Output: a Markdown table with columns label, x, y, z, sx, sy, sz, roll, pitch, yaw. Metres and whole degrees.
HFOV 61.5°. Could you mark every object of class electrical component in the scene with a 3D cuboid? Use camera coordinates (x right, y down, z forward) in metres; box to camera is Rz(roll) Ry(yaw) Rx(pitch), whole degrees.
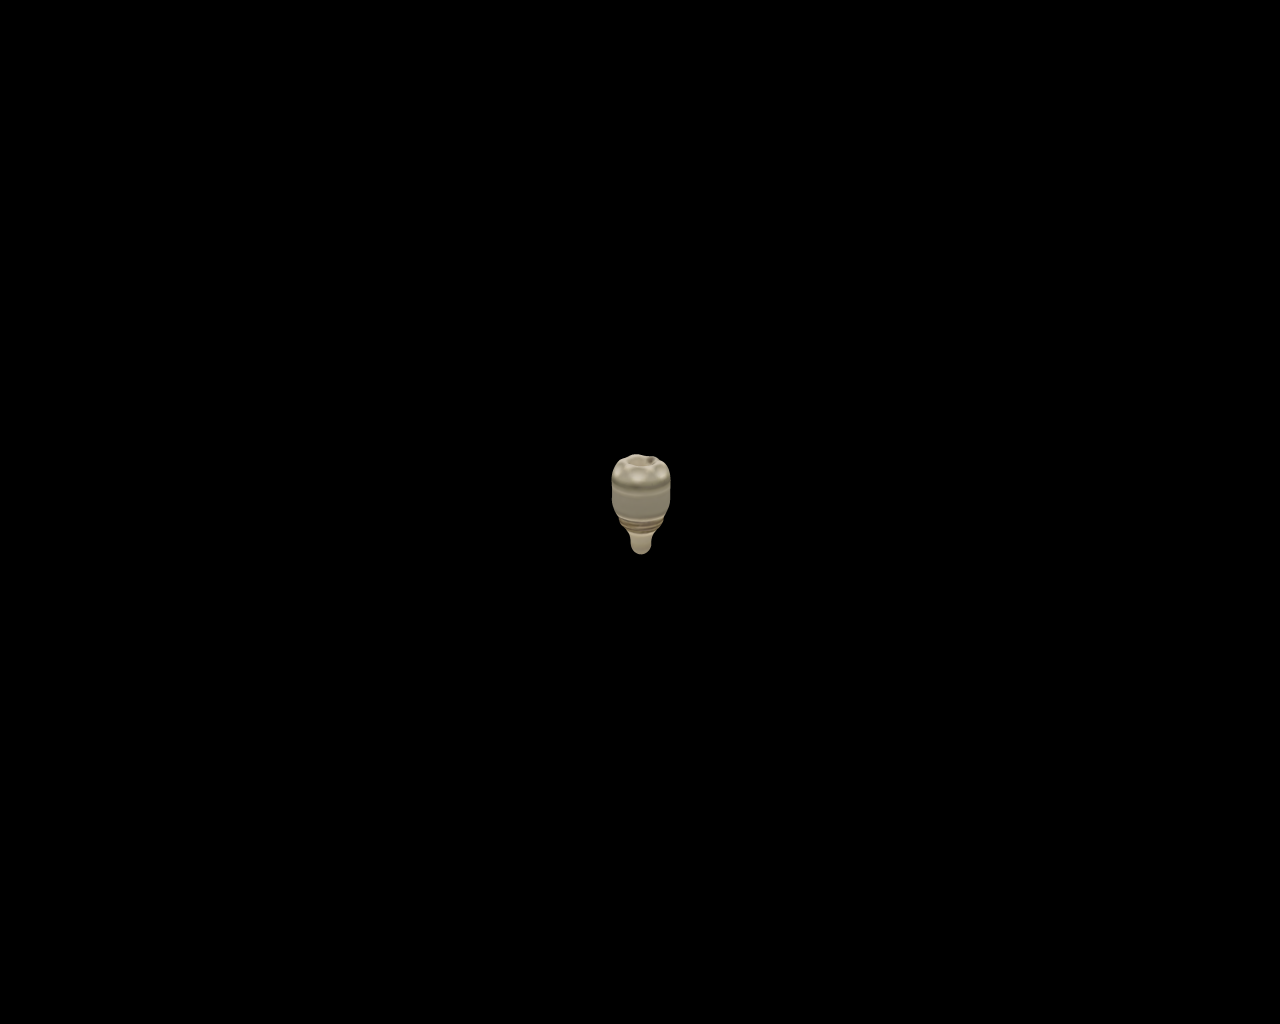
| label | x | y | z | sx | sy | sz | roll | pitch | yaw |
| --- | --- | --- | --- | --- | --- | --- | --- | --- | --- |
| electrical component | 0.001 | -0.003 | 0.650 | 0.035 | 0.061 | 0.035 | 0 | 22 | 0 |
